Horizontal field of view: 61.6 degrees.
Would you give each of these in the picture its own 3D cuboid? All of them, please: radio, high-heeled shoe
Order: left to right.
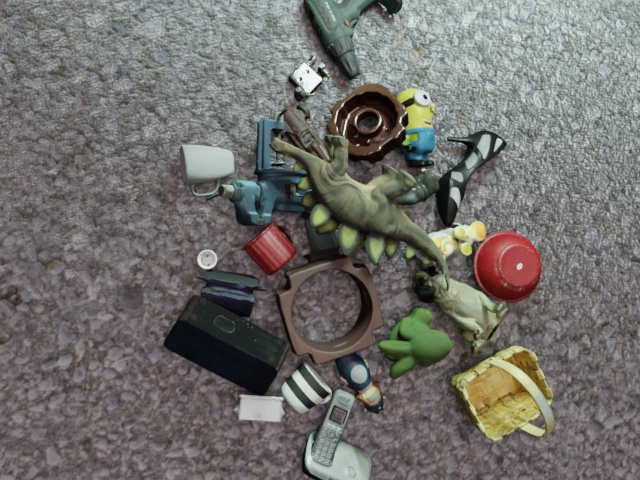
[{"bbox_3d":[-0.184,0.209,1.068,0.229,0.131,0.073,28,44,-6],"label":"radio"},{"bbox_3d":[0.349,-0.137,1.220,0.145,0.086,0.248,10,76,-6],"label":"high-heeled shoe"}]

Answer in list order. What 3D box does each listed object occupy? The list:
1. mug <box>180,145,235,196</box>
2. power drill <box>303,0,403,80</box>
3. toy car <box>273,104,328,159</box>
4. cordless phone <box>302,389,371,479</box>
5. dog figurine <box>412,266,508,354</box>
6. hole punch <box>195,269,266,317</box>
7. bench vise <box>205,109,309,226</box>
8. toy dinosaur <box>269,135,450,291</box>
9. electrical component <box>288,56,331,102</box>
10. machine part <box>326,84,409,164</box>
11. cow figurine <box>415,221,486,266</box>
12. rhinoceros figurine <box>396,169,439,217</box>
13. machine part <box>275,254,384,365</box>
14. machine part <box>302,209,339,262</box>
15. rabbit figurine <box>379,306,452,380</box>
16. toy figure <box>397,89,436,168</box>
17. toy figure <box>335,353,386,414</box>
[{"bbox_3d":[-0.236,-0.149,1.134,0.107,0.081,0.109,-8,101,-19],"label":"mug"},{"bbox_3d":[0.085,-0.503,1.228,0.207,0.086,0.232,-36,88,-3],"label":"power drill"},{"bbox_3d":[-0.021,-0.209,1.188,0.089,0.053,0.202,-37,89,-14],"label":"toy car"},{"bbox_3d":[0.053,0.416,1.118,0.146,0.089,0.184,25,76,-5],"label":"cordless phone"},{"bbox_3d":[0.301,0.143,1.191,0.191,0.172,0.121,35,70,31],"label":"dog figurine"},{"bbox_3d":[-0.188,0.114,1.097,0.142,0.116,0.092,13,90,-7],"label":"hole punch"},{"bbox_3d":[-0.110,-0.148,1.114,0.223,0.129,0.240,2,91,-27],"label":"bench vise"},{"bbox_3d":[0.098,-0.062,1.077,0.471,0.105,0.198,29,98,-7],"label":"toy dinosaur"},{"bbox_3d":[-0.024,-0.360,1.205,0.102,0.045,0.078,-41,93,-11],"label":"electrical component"},{"bbox_3d":[0.106,-0.252,1.177,0.179,0.056,0.179,-5,69,13],"label":"machine part"},{"bbox_3d":[0.287,0.005,1.200,0.167,0.098,0.068,-19,97,-25],"label":"cow figurine"},{"bbox_3d":[0.170,-0.097,1.182,0.190,0.112,0.073,-17,108,2],"label":"rhinoceros figurine"},{"bbox_3d":[0.018,0.141,1.125,0.201,0.087,0.201,-18,98,-10],"label":"machine part"},{"bbox_3d":[-0.002,-0.004,1.175,0.084,0.039,0.138,-13,88,-5],"label":"machine part"},{"bbox_3d":[0.201,0.213,1.117,0.159,0.170,0.121,-22,87,-11],"label":"rabbit figurine"},{"bbox_3d":[0.214,-0.252,1.214,0.089,0.082,0.180,-2,91,17],"label":"toy figure"},{"bbox_3d":[0.090,0.307,1.148,0.064,0.058,0.154,-33,92,11],"label":"toy figure"}]
